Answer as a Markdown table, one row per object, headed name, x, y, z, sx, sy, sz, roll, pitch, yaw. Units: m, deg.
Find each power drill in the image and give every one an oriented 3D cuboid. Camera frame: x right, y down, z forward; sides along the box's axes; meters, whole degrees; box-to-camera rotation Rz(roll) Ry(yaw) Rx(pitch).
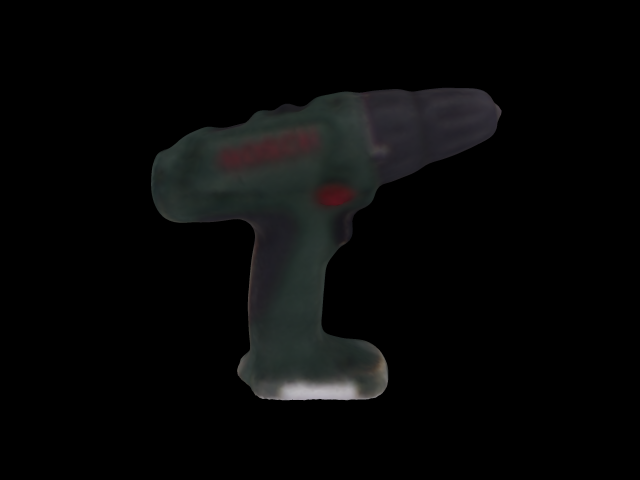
| name | x | y | z | sx | sy | sz | roll | pitch | yaw |
| --- | --- | --- | --- | --- | --- | --- | --- | --- | --- |
| power drill | 0.004 | 0.001 | 0.400 | 0.229 | 0.208 | 0.075 | 0 | 15 | 0 |
